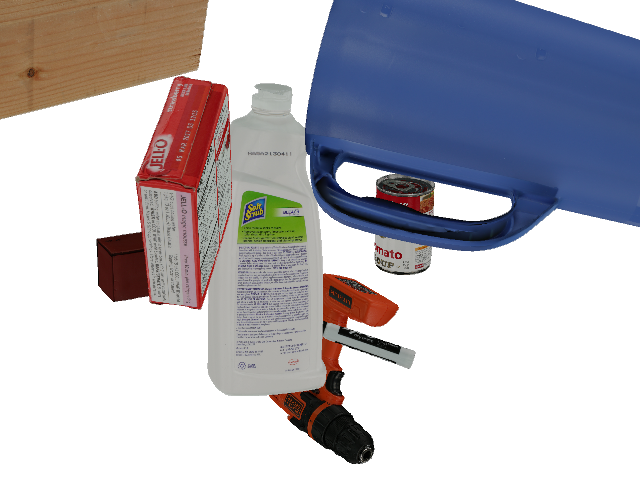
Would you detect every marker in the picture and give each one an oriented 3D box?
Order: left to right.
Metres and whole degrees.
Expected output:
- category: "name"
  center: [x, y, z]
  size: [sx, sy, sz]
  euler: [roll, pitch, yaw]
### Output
- category: "marker"
  center: [0.035, 0.100, 1.064]
  size: [0.121, 0.020, 0.020]
  euler: [19, 1, 2]

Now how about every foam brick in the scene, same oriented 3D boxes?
- category: "foam brick"
  center: [-0.181, 0.024, 1.075]
  size: [0.078, 0.051, 0.053]
  euler: [-9, 21, -27]

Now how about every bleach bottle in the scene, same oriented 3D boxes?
- category: "bleach bottle"
  center: [-0.038, 0.000, 0.865]
  size: [0.102, 0.251, 0.068]
  euler: [-3, 20, -21]

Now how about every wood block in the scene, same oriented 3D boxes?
- category: "wood block"
  center: [-0.200, -0.170, 0.838]
  size: [0.205, 0.091, 0.090]
  euler: [-21, 52, -34]

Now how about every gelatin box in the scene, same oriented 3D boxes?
- category: "gelatin box"
  center: [-0.065, -0.022, 0.519]
  size: [0.030, 0.073, 0.089]
  euler: [8, -42, 4]

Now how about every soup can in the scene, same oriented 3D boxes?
- category: "soup can"
  center: [0.097, -0.019, 1.241]
  size: [0.068, 0.102, 0.068]
  euler: [0, 24, 0]

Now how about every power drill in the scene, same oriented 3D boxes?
- category: "power drill"
  center: [0.023, 0.146, 1.250]
  size: [0.057, 0.188, 0.185]
  euler: [14, 12, -42]

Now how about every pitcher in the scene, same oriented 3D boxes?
- category: "pitcher"
  center: [0.115, -0.078, 0.669]
  size: [0.243, 0.149, 0.145]
  euler: [16, 29, 7]
